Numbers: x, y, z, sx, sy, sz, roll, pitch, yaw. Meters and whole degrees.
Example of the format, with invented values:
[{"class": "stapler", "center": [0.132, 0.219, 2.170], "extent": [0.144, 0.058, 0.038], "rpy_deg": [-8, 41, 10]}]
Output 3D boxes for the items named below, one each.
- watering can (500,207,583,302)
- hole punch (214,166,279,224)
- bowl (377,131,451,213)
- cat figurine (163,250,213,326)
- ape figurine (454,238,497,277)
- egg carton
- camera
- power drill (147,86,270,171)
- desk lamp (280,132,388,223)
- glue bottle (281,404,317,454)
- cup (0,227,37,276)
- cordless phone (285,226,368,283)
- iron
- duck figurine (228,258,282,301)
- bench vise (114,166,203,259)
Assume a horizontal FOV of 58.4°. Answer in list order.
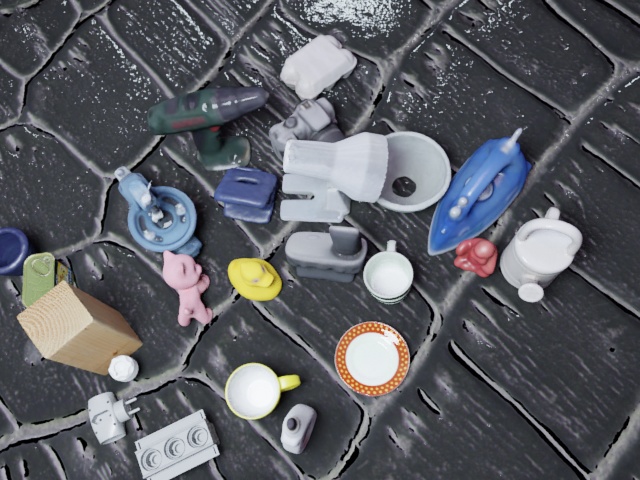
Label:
[{"class": "watering can", "center": [0.376, 0.021, 0.966], "extent": [0.101, 0.194, 0.173], "rpy_deg": [-1, 69, 4]}, {"class": "hole punch", "center": [-0.141, -0.096, 1.101], "extent": [0.108, 0.091, 0.101], "rpy_deg": [10, 70, 8]}, {"class": "bowl", "center": [0.162, -0.119, 1.097], "extent": [0.167, 0.075, 0.167], "rpy_deg": [-1, 69, 4]}, {"class": "cat figurine", "center": [-0.242, 0.082, 1.027], "extent": [0.067, 0.118, 0.128], "rpy_deg": [-12, 69, 0]}, {"class": "ape figurine", "center": [0.287, 0.025, 1.025], "extent": [0.076, 0.092, 0.077], "rpy_deg": [-25, 70, -5]}, {"class": "egg carton", "center": [-0.004, -0.360, 1.202], "extent": [0.150, 0.069, 0.107], "rpy_deg": [-40, 72, -11]}, {"class": "camera", "center": [-0.009, -0.198, 1.125], "extent": [0.143, 0.101, 0.136], "rpy_deg": [-36, 71, -9]}, {"class": "power drill", "center": [-0.195, -0.214, 1.086], "extent": [0.229, 0.208, 0.075], "rpy_deg": [-6, 69, 2]}, {"class": "desk lamp", "center": [0.018, -0.111, 1.030], "extent": [0.203, 0.214, 0.118], "rpy_deg": [1, 69, 5]}, {"class": "glue bottle", "center": [-0.038, 0.296, 0.903], "extent": [0.037, 0.173, 0.078], "rpy_deg": [16, 71, 10]}, {"class": "cup", "center": [-0.586, 0.034, 1.082], "extent": [0.117, 0.095, 0.091], "rpy_deg": [-4, 69, 3]}, {"class": "cordless phone", "center": [0.009, 0.004, 1.003], "extent": [0.147, 0.185, 0.094], "rpy_deg": [3, 70, 5]}, {"class": "iron", "center": [0.284, -0.088, 1.041], "extent": [0.118, 0.141, 0.258], "rpy_deg": [37, 76, 16]}, {"class": "duck figurine", "center": [-0.123, 0.063, 1.043], "extent": [0.104, 0.086, 0.077], "rpy_deg": [26, 73, 13]}, {"class": "bench vise", "center": [-0.318, -0.061, 1.031], "extent": [0.207, 0.220, 0.121], "rpy_deg": [27, 74, 13]}]
